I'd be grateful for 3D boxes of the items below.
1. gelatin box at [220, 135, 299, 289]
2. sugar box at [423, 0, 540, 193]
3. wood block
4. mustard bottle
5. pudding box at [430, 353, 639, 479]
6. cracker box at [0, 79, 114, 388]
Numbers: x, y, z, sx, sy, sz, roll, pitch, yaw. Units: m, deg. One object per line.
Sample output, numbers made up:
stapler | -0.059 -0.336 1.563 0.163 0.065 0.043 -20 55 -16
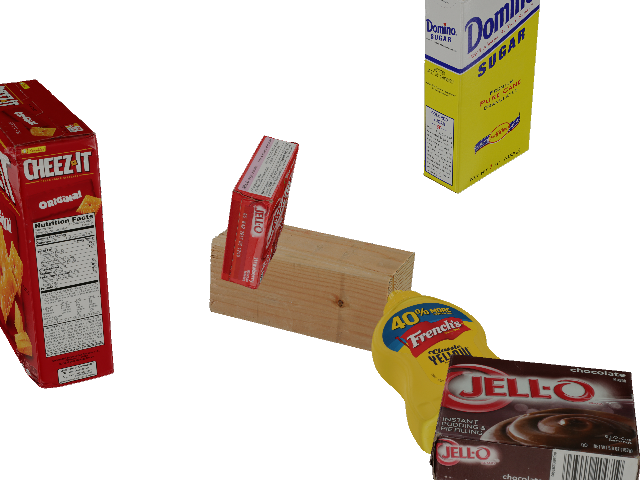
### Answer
gelatin box | -0.041 -0.021 0.744 0.030 0.073 0.089 14 32 3
sugar box | 0.127 -0.133 0.839 0.093 0.176 0.048 -32 49 -29
wood block | -0.011 0.047 1.180 0.206 0.091 0.090 13 24 19
mustard bottle | 0.095 0.096 0.884 0.096 0.058 0.192 -13 31 -11
pudding box | 0.126 0.108 0.623 0.113 0.039 0.090 6 26 10
cracker box | -0.237 -0.008 0.890 0.072 0.214 0.164 -13 28 -27
